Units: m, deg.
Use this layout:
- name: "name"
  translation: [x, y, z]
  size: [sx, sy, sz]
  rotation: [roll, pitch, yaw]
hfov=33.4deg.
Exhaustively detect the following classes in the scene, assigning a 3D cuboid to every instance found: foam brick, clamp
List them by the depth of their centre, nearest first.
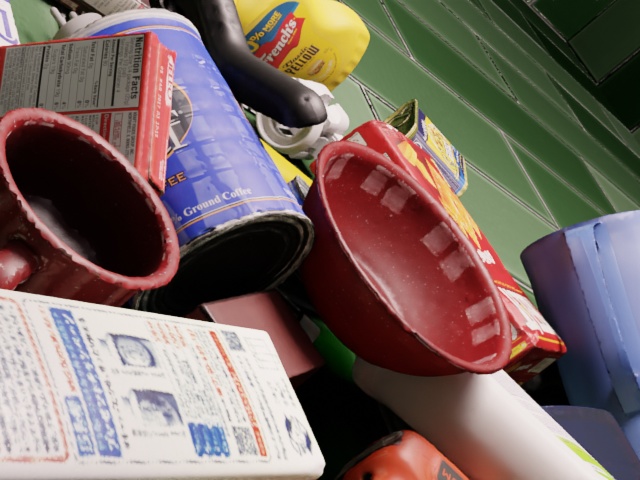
- name: "foam brick"
  translation: [-0.044, 0.062, 0.540]
  size: [0.051, 0.053, 0.078]
  rotation: [54, 21, 12]
- name: "clamp"
  translation: [-0.062, -0.090, 0.657]
  size: [0.036, 0.165, 0.210]
  rotation: [-15, 56, -24]
- name: "clamp"
  translation: [0.212, 0.115, 0.976]
  size: [0.171, 0.039, 0.120]
  rotation: [35, 39, -30]

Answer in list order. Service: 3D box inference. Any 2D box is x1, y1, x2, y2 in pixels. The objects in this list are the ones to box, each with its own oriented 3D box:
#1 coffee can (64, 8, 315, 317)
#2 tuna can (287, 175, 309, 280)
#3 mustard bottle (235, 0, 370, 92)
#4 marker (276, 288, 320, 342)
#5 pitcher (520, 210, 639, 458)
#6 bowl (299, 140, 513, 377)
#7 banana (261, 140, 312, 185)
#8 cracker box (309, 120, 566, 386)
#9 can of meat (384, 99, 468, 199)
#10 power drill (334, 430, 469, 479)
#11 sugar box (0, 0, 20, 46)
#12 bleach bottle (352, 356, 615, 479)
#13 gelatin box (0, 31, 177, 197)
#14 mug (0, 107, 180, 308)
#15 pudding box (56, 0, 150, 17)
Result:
- name: "coffee can"
  translation: [-0.080, -0.037, 0.565]
  size: [0.102, 0.103, 0.140]
  rotation: [11, 44, -58]
- name: "tuna can"
  translation: [-0.005, 0.001, 0.716]
  size: [0.086, 0.034, 0.086]
  rotation: [55, 6, -9]
- name: "mustard bottle"
  translation: [-0.044, -0.175, 0.874]
  size: [0.191, 0.096, 0.058]
  rotation: [17, 39, -55]
- name: "marker"
  translation: [-0.048, 0.020, 0.649]
  size: [0.121, 0.020, 0.020]
  rotation: [45, 22, -11]
- name: "pitcher"
  translation: [0.260, 0.102, 0.899]
  size: [0.149, 0.145, 0.243]
  rotation: [-4, 71, -25]
- name: "bowl"
  translation: [0.038, 0.021, 0.617]
  size: [0.162, 0.055, 0.162]
  rotation: [37, 29, -25]
- name: "banana"
  translation: [-0.060, -0.068, 0.748]
  size: [0.197, 0.037, 0.069]
  rotation: [42, 23, -20]
- name: "cracker box"
  translation: [0.099, 0.016, 0.845]
  size: [0.214, 0.072, 0.164]
  rotation: [56, 13, 18]
- name: "can of meat"
  translation: [0.100, -0.081, 1.057]
  size: [0.084, 0.057, 0.102]
  rotation: [45, 22, -16]
- name: "power drill"
  translation: [0.063, 0.195, 0.520]
  size: [0.184, 0.057, 0.187]
  rotation: [46, 21, -15]
- name: "sugar box"
  translation: [-0.216, -0.151, 0.568]
  size: [0.093, 0.048, 0.176]
  rotation: [25, 31, -48]
- name: "bleach bottle"
  translation: [0.126, 0.134, 0.620]
  size: [0.102, 0.068, 0.251]
  rotation: [29, 8, -43]
- name: "gelatin box"
  translation: [-0.115, -0.057, 0.509]
  size: [0.030, 0.089, 0.073]
  rotation: [36, 55, -68]
- name: "mug"
  translation: [-0.122, 0.010, 0.433]
  size: [0.093, 0.082, 0.117]
  rotation: [45, 22, -10]
- name: "pudding box"
  translation: [-0.159, -0.195, 0.763]
  size: [0.089, 0.039, 0.113]
  rotation: [29, 29, -42]
